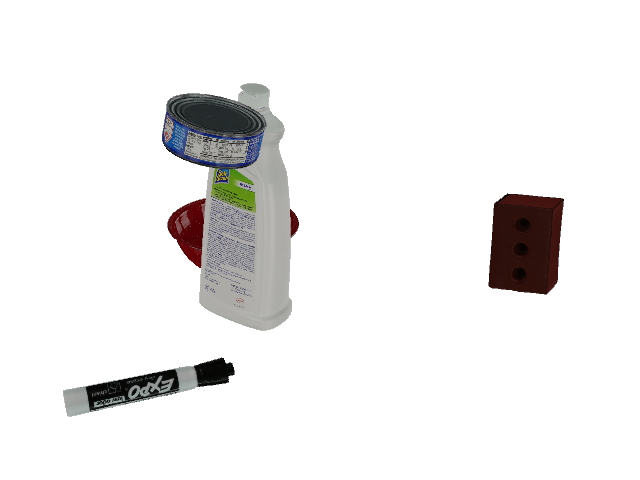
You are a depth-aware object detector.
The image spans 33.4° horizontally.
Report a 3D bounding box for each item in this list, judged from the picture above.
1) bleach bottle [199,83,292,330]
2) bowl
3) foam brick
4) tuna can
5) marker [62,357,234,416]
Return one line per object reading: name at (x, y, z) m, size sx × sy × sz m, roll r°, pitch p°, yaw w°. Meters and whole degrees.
bleach bottle at (-0.071, -0.037, 1.106) m, size 0.103 × 0.251 × 0.068 m, roll 19°, pitch 29°, yaw 23°
bowl at (-0.108, 0.001, 1.321) m, size 0.162 × 0.055 × 0.162 m, roll 1°, pitch 27°, yaw -1°
foam brick at (0.179, 0.002, 0.928) m, size 0.053 × 0.078 × 0.051 m, roll 6°, pitch 16°, yaw 22°
tuna can at (-0.091, -0.093, 0.906) m, size 0.086 × 0.034 × 0.086 m, roll 12°, pitch 26°, yaw -6°
marker at (-0.120, 0.103, 0.757) m, size 0.121 × 0.020 × 0.020 m, roll -10°, pitch 3°, yaw -16°
